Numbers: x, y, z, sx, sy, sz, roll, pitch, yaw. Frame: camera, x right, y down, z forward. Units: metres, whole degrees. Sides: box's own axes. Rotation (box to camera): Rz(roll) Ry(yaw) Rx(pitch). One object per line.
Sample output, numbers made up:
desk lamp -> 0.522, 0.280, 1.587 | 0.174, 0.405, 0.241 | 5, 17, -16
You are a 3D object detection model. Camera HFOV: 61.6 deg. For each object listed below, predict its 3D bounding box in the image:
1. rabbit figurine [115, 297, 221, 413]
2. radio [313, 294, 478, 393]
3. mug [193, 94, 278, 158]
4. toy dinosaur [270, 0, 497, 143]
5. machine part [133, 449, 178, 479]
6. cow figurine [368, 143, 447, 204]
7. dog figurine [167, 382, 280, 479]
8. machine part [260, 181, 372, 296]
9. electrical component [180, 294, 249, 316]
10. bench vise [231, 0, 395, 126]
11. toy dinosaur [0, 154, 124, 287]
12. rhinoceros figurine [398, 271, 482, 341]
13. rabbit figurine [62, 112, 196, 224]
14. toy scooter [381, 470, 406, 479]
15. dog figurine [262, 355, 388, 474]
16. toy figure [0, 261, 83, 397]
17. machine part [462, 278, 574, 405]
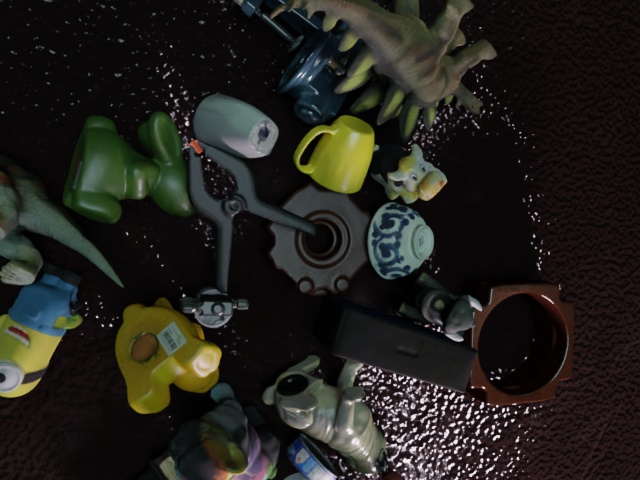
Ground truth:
rabbit figurine -> -0.205, 0.161, 0.736 | 0.163, 0.173, 0.122 | 36, 80, 30
radio -> 0.109, 0.156, 0.825 | 0.229, 0.131, 0.073 | 21, 88, -17
mug -> -0.106, -0.146, 0.751 | 0.081, 0.107, 0.109 | -58, 140, -10
toy dinosaur -> 0.117, -0.248, 0.733 | 0.471, 0.105, 0.198 | 17, 106, -50
machine part -> -0.254, 0.364, 0.784 | 0.139, 0.039, 0.084 | -35, 110, -13
cow figurine -> 0.122, -0.107, 0.793 | 0.098, 0.167, 0.068 | 43, 87, -16
dog figurine -> -0.123, 0.297, 0.723 | 0.108, 0.219, 0.191 | -44, 103, -6
machine part -> -0.002, -0.002, 0.823 | 0.179, 0.056, 0.179 | -1, 92, -16
electrical component -> -0.142, 0.089, 0.732 | 0.094, 0.063, 0.021 | 5, 92, -17
bench vise -> -0.013, -0.294, 0.771 | 0.240, 0.129, 0.223 | 34, 81, -20
toy dinosaur -> -0.430, -0.067, 0.660 | 0.404, 0.192, 0.131 | 28, 128, -32
rhinoceros figurine -> 0.181, 0.106, 0.818 | 0.112, 0.190, 0.073 | 34, 87, 3
rabbit figurine -> -0.244, -0.091, 0.736 | 0.170, 0.121, 0.159 | 14, 82, -34
toy scooter -> 0.069, 0.445, 0.837 | 0.184, 0.075, 0.135 | -60, 147, -9
dog figurine -> 0.012, 0.289, 0.832 | 0.172, 0.121, 0.190 | -2, 115, 16
toy figure -> -0.376, 0.120, 0.710 | 0.180, 0.082, 0.089 | -64, 151, -13
machine part -> 0.320, 0.167, 0.910 | 0.201, 0.087, 0.200 | -1, 93, -14
